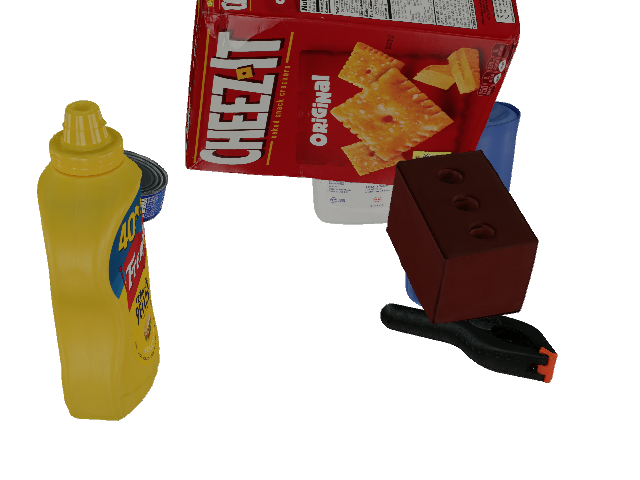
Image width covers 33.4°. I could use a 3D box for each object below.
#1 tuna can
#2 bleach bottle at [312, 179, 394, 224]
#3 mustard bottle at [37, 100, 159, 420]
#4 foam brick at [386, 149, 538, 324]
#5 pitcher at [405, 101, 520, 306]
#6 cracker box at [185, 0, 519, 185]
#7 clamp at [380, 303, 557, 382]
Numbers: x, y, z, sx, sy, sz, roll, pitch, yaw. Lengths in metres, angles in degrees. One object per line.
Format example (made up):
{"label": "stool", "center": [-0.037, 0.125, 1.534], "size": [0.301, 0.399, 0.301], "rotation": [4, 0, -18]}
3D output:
{"label": "tuna can", "center": [-0.185, -0.050, 0.980], "size": [0.086, 0.034, 0.086], "rotation": [13, 28, -7]}
{"label": "bleach bottle", "center": [0.042, -0.138, 1.036], "size": [0.102, 0.251, 0.068], "rotation": [-2, 32, -5]}
{"label": "mustard bottle", "center": [-0.132, 0.007, 0.635], "size": [0.058, 0.192, 0.096], "rotation": [4, 33, 5]}
{"label": "foam brick", "center": [0.073, -0.002, 0.571], "size": [0.053, 0.051, 0.078], "rotation": [-8, 45, -16]}
{"label": "pitcher", "center": [0.153, -0.039, 1.242], "size": [0.149, 0.243, 0.145], "rotation": [-9, 24, -20]}
{"label": "cracker box", "center": [0.015, -0.114, 0.759], "size": [0.213, 0.072, 0.164], "rotation": [3, -36, -9]}
{"label": "clamp", "center": [0.157, 0.083, 1.027], "size": [0.172, 0.039, 0.120], "rotation": [24, 36, 30]}
